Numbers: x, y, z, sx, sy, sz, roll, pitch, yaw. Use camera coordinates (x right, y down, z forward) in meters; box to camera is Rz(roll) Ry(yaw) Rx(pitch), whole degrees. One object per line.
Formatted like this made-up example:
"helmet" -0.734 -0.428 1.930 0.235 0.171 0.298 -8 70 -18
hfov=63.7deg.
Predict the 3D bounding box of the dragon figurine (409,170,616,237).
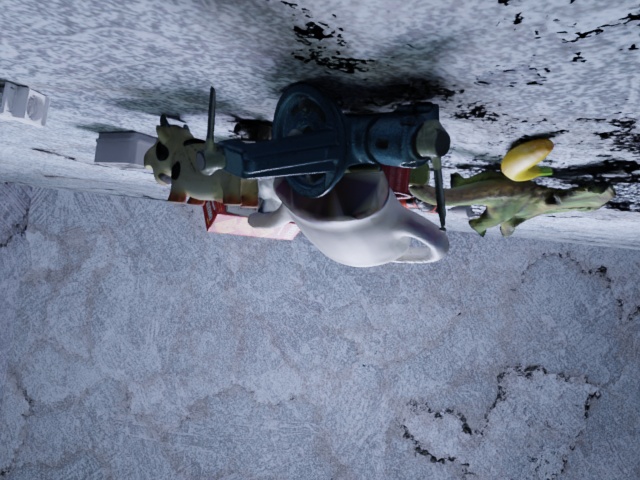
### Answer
"dragon figurine" 0.357 -0.079 0.867 0.241 0.123 0.411 -11 172 44

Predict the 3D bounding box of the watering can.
"watering can" 0.002 -0.036 0.716 0.348 0.106 0.220 11 158 27

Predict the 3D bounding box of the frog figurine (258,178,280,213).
"frog figurine" -0.063 -0.127 1.063 0.137 0.126 0.156 14 141 -4
